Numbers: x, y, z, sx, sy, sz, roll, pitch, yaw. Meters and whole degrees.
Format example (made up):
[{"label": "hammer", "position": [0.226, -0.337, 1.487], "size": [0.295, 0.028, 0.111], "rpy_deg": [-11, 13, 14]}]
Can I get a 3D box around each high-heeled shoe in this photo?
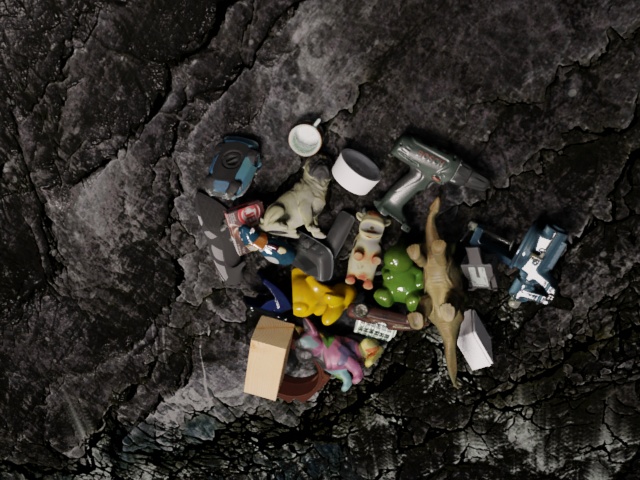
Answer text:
[{"label": "high-heeled shoe", "position": [-0.268, 0.001, 1.400], "size": [0.248, 0.086, 0.145], "rpy_deg": [60, 145, 1]}]

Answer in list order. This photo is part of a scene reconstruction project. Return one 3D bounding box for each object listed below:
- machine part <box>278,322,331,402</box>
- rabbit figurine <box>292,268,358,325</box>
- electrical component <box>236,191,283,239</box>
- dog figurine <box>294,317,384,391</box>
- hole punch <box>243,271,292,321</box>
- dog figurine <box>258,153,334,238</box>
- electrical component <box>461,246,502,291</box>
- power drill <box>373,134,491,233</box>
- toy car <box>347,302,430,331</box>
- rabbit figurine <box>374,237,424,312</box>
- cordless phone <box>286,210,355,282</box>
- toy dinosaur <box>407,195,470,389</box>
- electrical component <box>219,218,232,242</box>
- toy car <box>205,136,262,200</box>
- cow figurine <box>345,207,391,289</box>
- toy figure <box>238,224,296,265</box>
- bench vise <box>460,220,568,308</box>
[{"label": "machine part", "position": [-0.078, 0.346, 1.506], "size": [0.201, 0.087, 0.201], "rpy_deg": [37, 118, -8]}, {"label": "rabbit figurine", "position": [0.014, 0.139, 1.364], "size": [0.173, 0.162, 0.121], "rpy_deg": [0, 105, -9]}, {"label": "electrical component", "position": [-0.147, -0.055, 1.338], "size": [0.134, 0.058, 0.114], "rpy_deg": [21, 116, 1]}, {"label": "dog figurine", "position": [0.037, 0.275, 1.413], "size": [0.219, 0.191, 0.108], "rpy_deg": [44, 148, 2]}, {"label": "hole punch", "position": [-0.128, 0.144, 1.397], "size": [0.116, 0.142, 0.092], "rpy_deg": [23, 90, -19]}, {"label": "dog figurine", "position": [-0.055, -0.107, 1.249], "size": [0.172, 0.121, 0.190], "rpy_deg": [3, 79, 1]}, {"label": "electrical component", "position": [0.355, 0.056, 1.198], "size": [0.075, 0.048, 0.119], "rpy_deg": [-6, 117, 37]}, {"label": "power drill", "position": [0.237, -0.117, 1.219], "size": [0.232, 0.086, 0.207], "rpy_deg": [33, 122, -7]}, {"label": "toy car", "position": [0.165, 0.191, 1.317], "size": [0.202, 0.089, 0.053], "rpy_deg": [13, 80, 0]}, {"label": "rabbit figurine", "position": [0.202, 0.066, 1.264], "size": [0.121, 0.159, 0.170], "rpy_deg": [15, 147, 26]}, {"label": "cordless phone", "position": [-0.003, -0.004, 1.326], "size": [0.147, 0.088, 0.184], "rpy_deg": [30, 91, 41]}, {"label": "toy dinosaur", "position": [0.281, 0.133, 1.214], "size": [0.105, 0.198, 0.470], "rpy_deg": [1, 98, 31]}, {"label": "electrical component", "position": [-0.200, -0.039, 1.311], "size": [0.094, 0.021, 0.063], "rpy_deg": [-36, 105, 23]}, {"label": "toy car", "position": [-0.198, -0.156, 1.266], "size": [0.109, 0.161, 0.102], "rpy_deg": [11, 159, 15]}, {"label": "cow figurine", "position": [0.117, 0.010, 1.289], "size": [0.086, 0.127, 0.194], "rpy_deg": [10, 135, 1]}, {"label": "toy figure", "position": [-0.126, 0.012, 1.249], "size": [0.154, 0.058, 0.064], "rpy_deg": [27, 138, -31]}, {"label": "bench vise", "position": [0.444, 0.037, 1.237], "size": [0.241, 0.129, 0.223], "rpy_deg": [30, 130, 19]}]
